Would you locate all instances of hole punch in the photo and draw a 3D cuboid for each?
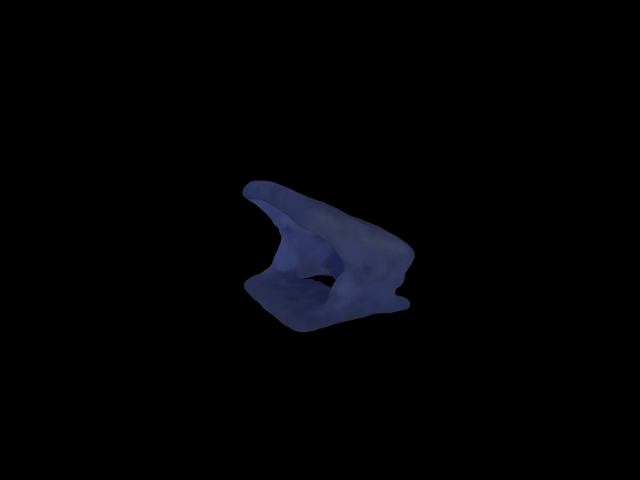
[{"bbox_3d":[0.004,0.001,0.400,0.101,0.091,0.108,-9,19,-28],"label":"hole punch"}]
